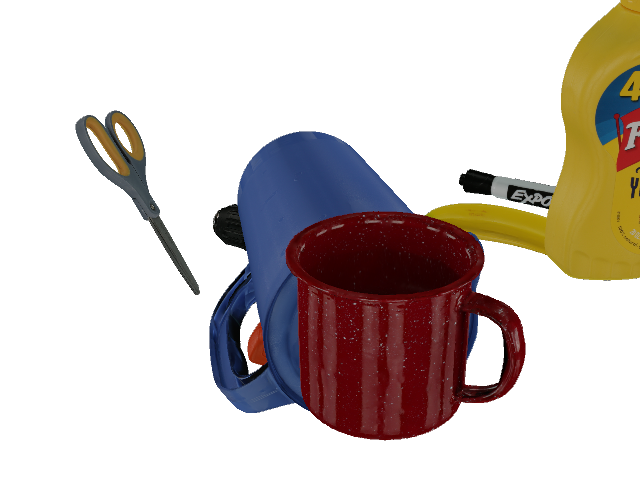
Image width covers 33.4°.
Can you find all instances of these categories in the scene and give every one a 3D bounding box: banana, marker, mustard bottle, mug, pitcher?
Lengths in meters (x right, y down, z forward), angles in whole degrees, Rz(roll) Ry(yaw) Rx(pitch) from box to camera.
[{"bbox_3d":[0.193,-0.007,1.103,0.198,0.037,0.069,10,36,20],"label":"banana"},{"bbox_3d":[0.165,-0.036,0.826,0.121,0.020,0.020,14,6,26],"label":"marker"},{"bbox_3d":[0.184,-0.073,0.610,0.096,0.192,0.058,-7,29,-12],"label":"mustard bottle"},{"bbox_3d":[0.041,0.043,0.510,0.117,0.081,0.093,12,28,24],"label":"mug"},{"bbox_3d":[0.000,0.015,0.743,0.149,0.145,0.243,6,22,-15],"label":"pitcher"}]

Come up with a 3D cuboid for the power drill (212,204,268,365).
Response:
[{"bbox_3d":[-0.024,0.051,1.056,0.184,0.188,0.057,14,43,1],"label":"power drill"}]

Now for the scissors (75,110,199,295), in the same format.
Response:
[{"bbox_3d":[-0.168,-0.046,1.047,0.016,0.201,0.096,-25,26,24],"label":"scissors"}]
